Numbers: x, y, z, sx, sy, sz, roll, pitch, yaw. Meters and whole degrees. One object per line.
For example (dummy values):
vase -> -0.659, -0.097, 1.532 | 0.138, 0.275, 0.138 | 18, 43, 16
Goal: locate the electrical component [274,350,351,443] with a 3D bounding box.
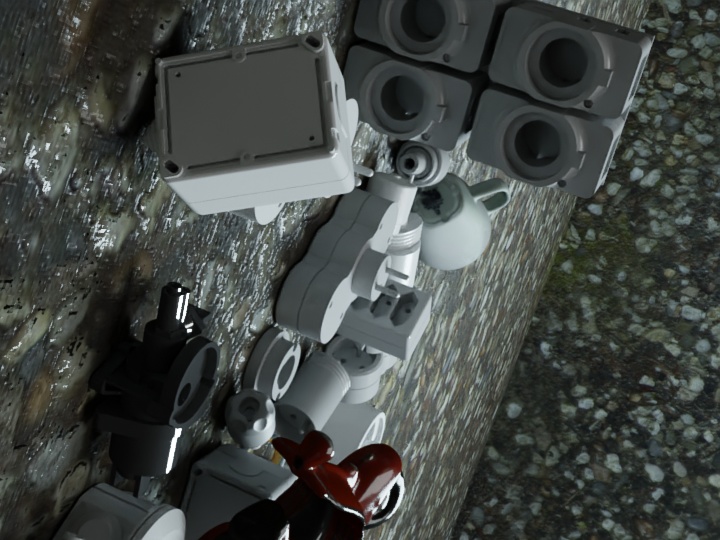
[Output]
electrical component -> -0.037, 0.100, 0.878 | 0.081, 0.043, 0.043 | -53, 159, -47

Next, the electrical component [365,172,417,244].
electrical component -> 0.019, -0.045, 0.887 | 0.040, 0.040, 0.078 | -26, 135, -69

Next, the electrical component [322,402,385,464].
electrical component -> -0.012, 0.177, 1.041 | 0.108, 0.060, 0.108 | 21, 90, -75

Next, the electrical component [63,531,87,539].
electrical component -> -0.160, 0.170, 0.539 | 0.040, 0.040, 0.078 | 60, 52, -72

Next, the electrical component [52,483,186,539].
electrical component -> -0.135, 0.161, 0.594 | 0.080, 0.051, 0.080 | 21, 90, -76

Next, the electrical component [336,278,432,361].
electrical component -> 0.011, 0.044, 0.897 | 0.075, 0.083, 0.047 | 90, 25, -54

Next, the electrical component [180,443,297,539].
electrical component -> -0.090, 0.179, 0.759 | 0.061, 0.062, 0.096 | -22, 131, -71

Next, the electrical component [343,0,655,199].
electrical component -> 0.086, -0.129, 0.719 | 0.060, 0.186, 0.105 | -40, 148, -62

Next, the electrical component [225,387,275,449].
electrical component -> -0.077, 0.111, 0.767 | 0.061, 0.035, 0.035 | 92, 24, -57

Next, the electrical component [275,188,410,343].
electrical component -> 0.000, 0.000, 0.813 | 0.052, 0.074, 0.138 | 94, 22, -49

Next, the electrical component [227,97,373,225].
electrical component -> -0.029, -0.065, 0.618 | 0.138, 0.074, 0.052 | -44, 151, -59

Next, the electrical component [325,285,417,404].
electrical component -> 0.010, 0.074, 0.993 | 0.138, 0.052, 0.073 | -55, 160, -44

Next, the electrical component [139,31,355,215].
electrical component -> -0.054, -0.065, 0.505 | 0.061, 0.096, 0.061 | 59, 24, -72

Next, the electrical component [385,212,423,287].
electrical component -> 0.032, -0.020, 0.962 | 0.043, 0.043, 0.081 | -54, 159, -45

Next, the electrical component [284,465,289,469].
electrical component -> -0.053, 0.196, 0.884 | 0.051, 0.080, 0.080 | -62, 165, -6

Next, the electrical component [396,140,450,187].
electrical component -> 0.051, -0.093, 0.932 | 0.062, 0.043, 0.043 | -21, 131, -69
